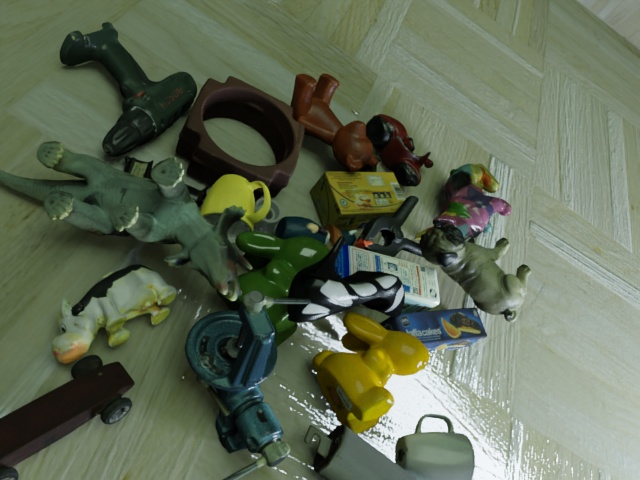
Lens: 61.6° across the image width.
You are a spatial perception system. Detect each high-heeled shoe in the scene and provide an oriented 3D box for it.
[{"bbox_3d":[0.047,0.101,0.794,0.248,0.086,0.145,46,63,-40],"label":"high-heeled shoe"}]

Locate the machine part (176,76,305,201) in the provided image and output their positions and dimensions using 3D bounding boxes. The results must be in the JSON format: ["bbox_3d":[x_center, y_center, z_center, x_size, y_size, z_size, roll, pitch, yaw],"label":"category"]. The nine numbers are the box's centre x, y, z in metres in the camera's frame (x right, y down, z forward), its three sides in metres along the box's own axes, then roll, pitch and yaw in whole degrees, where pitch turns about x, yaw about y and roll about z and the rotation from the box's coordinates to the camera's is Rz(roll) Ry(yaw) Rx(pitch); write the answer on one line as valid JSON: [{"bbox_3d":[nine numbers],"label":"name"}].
[{"bbox_3d":[-0.140,-0.178,0.959,0.201,0.087,0.201,24,50,-16],"label":"machine part"}]

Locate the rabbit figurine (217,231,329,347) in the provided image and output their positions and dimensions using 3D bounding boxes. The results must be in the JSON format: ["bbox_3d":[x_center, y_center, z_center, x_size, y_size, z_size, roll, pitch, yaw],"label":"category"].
[{"bbox_3d":[-0.065,0.057,0.836,0.159,0.121,0.170,34,62,20],"label":"rabbit figurine"}]

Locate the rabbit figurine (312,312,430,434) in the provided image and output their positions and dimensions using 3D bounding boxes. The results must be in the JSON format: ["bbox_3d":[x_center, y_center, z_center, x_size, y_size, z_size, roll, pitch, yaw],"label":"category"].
[{"bbox_3d":[0.084,0.195,0.836,0.173,0.121,0.162,-24,52,-20],"label":"rabbit figurine"}]

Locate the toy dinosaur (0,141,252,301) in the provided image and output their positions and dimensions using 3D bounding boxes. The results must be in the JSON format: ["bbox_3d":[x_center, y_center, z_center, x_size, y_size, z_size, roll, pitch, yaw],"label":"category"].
[{"bbox_3d":[-0.266,-0.043,0.757,0.405,0.192,0.131,19,74,19],"label":"toy dinosaur"}]

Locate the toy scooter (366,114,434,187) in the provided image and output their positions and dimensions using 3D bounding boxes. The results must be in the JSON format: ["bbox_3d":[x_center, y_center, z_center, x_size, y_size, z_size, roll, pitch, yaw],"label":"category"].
[{"bbox_3d":[0.182,-0.195,1.169,0.135,0.075,0.184,-12,66,-43],"label":"toy scooter"}]

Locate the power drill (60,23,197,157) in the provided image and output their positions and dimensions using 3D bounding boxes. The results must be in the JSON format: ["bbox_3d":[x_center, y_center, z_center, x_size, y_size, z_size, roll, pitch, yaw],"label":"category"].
[{"bbox_3d":[-0.332,-0.258,0.900,0.207,0.086,0.232,41,47,3],"label":"power drill"}]

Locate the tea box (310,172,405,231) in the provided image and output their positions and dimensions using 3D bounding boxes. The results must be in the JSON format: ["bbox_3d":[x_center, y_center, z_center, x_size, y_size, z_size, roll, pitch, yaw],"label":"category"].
[{"bbox_3d":[0.078,-0.075,1.033,0.169,0.068,0.098,-3,61,-32],"label":"tea box"}]

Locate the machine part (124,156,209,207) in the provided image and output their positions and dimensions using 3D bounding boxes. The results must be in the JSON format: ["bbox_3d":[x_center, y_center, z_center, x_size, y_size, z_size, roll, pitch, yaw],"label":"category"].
[{"bbox_3d":[-0.251,-0.087,0.867,0.139,0.039,0.084,15,46,-20],"label":"machine part"}]

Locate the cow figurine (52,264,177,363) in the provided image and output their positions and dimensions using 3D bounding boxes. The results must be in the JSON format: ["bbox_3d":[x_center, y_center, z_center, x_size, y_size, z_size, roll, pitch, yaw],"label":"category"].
[{"bbox_3d":[-0.285,0.089,0.711,0.098,0.068,0.167,43,44,19],"label":"cow figurine"}]

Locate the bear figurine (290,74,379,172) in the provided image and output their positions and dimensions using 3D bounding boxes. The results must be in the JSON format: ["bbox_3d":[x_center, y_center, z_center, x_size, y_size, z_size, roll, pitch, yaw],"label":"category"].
[{"bbox_3d":[0.034,-0.224,1.041,0.196,0.131,0.120,37,33,25],"label":"bear figurine"}]

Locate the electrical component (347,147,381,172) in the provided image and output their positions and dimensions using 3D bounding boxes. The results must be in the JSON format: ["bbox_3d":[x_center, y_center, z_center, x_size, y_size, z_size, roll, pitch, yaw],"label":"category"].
[{"bbox_3d":[0.091,-0.156,1.107,0.078,0.045,0.102,-9,52,-1],"label":"electrical component"}]

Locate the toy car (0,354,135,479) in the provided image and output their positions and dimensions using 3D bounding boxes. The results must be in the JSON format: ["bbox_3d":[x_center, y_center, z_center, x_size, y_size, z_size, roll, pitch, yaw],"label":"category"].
[{"bbox_3d":[-0.317,0.211,0.627,0.089,0.053,0.202,40,44,24],"label":"toy car"}]

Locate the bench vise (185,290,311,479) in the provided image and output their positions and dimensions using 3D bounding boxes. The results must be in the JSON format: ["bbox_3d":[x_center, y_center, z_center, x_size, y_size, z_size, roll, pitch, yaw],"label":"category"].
[{"bbox_3d":[-0.096,0.163,0.679,0.129,0.240,0.224,-4,48,-27],"label":"bench vise"}]

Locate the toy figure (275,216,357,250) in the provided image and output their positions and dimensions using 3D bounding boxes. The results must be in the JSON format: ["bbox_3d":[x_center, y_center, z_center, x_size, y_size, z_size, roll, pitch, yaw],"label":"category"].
[{"bbox_3d":[-0.003,-0.004,0.945,0.154,0.064,0.057,13,91,-29],"label":"toy figure"}]

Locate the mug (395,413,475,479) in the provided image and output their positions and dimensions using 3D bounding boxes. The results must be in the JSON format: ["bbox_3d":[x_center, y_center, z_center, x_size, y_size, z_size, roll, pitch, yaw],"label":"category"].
[{"bbox_3d":[0.172,0.323,0.830,0.107,0.080,0.109,11,60,-14],"label":"mug"}]

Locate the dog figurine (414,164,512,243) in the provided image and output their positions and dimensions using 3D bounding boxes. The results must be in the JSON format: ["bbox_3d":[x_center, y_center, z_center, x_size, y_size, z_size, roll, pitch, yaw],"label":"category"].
[{"bbox_3d":[0.285,-0.063,1.127,0.219,0.108,0.191,-15,70,-34],"label":"dog figurine"}]

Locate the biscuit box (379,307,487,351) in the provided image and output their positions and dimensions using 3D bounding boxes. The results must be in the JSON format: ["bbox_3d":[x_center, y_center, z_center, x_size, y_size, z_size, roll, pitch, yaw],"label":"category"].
[{"bbox_3d":[0.202,0.163,0.961,0.202,0.059,0.063,0,61,-31],"label":"biscuit box"}]

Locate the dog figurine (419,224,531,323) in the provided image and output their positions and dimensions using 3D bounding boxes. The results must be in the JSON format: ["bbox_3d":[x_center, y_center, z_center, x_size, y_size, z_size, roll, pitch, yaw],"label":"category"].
[{"bbox_3d":[0.273,0.064,0.971,0.190,0.121,0.172,8,40,-37],"label":"dog figurine"}]

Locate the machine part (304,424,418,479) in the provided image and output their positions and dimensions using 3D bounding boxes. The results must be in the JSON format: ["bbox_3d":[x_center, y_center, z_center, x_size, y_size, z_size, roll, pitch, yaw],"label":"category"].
[{"bbox_3d":[0.078,0.342,0.763,0.243,0.079,0.079,38,49,-3],"label":"machine part"}]
